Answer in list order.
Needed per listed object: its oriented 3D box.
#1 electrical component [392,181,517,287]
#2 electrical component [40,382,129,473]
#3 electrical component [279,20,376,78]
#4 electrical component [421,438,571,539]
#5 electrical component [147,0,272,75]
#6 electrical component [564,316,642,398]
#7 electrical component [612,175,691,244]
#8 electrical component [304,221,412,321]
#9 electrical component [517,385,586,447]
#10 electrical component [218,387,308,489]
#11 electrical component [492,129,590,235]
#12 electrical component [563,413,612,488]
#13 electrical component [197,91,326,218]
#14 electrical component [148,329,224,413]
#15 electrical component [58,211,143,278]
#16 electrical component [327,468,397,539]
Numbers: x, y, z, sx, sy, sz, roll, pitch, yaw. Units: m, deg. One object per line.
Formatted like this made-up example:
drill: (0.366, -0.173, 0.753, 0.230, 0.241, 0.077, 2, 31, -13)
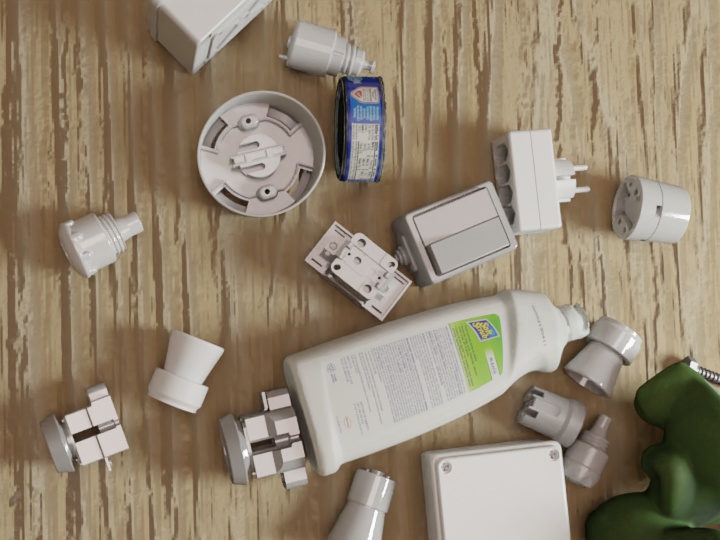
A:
electrical component: (0.072, -0.027, 0.882, 0.096, 0.061, 0.061, -23, 90, -10)
electrical component: (-0.214, 0.127, 0.833, 0.055, 0.048, 0.066, -20, 89, -18)
electrical component: (-0.026, -0.178, 0.888, 0.078, 0.040, 0.040, 15, 84, -8)
electrical component: (0.110, 0.197, 0.875, 0.109, 0.056, 0.108, -5, 87, -9)
electrical component: (-0.111, -0.217, 0.843, 0.056, 0.109, 0.108, 46, 80, -6)
electrical component: (0.205, 0.073, 0.905, 0.045, 0.045, 0.055, 36, 81, -5)
electrical component: (0.249, -0.050, 0.917, 0.047, 0.055, 0.055, 8, 85, -13)
electrical component: (0.000, 0.000, 0.868, 0.081, 0.064, 0.042, 38, 82, -2)
electrical component: (0.159, 0.121, 0.898, 0.046, 0.040, 0.040, 24, 82, -2)
electrical component: (-0.078, 0.136, 0.848, 0.057, 0.058, 0.078, -12, 88, -13)
electrical component: (0.158, -0.075, 0.908, 0.076, 0.047, 0.083, -5, 87, -11)
electrical component: (0.193, 0.150, 0.903, 0.035, 0.035, 0.061, 29, 80, -6)
electrical component: (-0.081, -0.090, 0.860, 0.099, 0.064, 0.099, 1, 86, -9)
electrical component: (-0.138, 0.080, 0.849, 0.045, 0.045, 0.055, 23, 83, -7)
electrical component: (-0.202, -0.026, 0.847, 0.062, 0.048, 0.048, -27, 91, -17)
electrical component: (0.004, 0.193, 0.866, 0.044, 0.044, 0.065, 21, 78, -7)
